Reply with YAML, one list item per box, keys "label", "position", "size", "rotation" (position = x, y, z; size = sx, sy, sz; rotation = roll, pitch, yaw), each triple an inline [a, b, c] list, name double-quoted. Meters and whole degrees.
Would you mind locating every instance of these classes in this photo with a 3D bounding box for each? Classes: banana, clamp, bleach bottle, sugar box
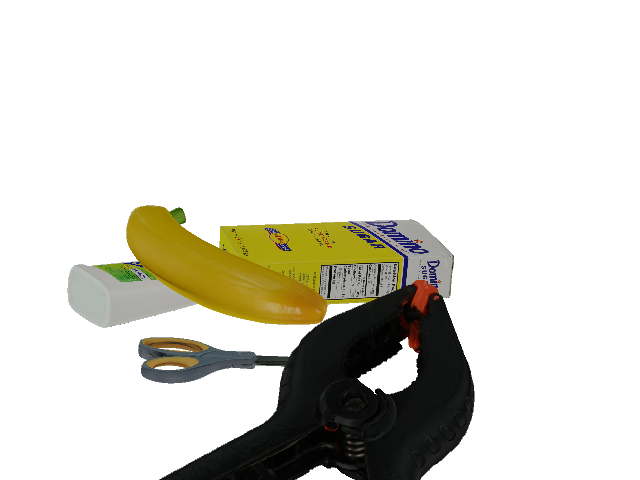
- label: "banana"
  position: [-0.076, 0.011, 0.686]
  size: [0.069, 0.037, 0.198]
  rotation: [-16, 29, -30]
- label: "clamp"
  position: [0.019, 0.082, 0.414]
  size: [0.120, 0.039, 0.171]
  rotation: [28, 50, 21]
- label: "bleach bottle"
  position: [-0.213, 0.058, 1.466]
  size: [0.250, 0.068, 0.103]
  rotation: [-10, 26, -44]
- label: "sugar box"
  position: [0.011, 0.017, 0.880]
  size: [0.176, 0.048, 0.093]
  rotation: [-5, 22, -16]

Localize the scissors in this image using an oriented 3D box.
- label: "scissors"
  position: [-0.084, 0.121, 1.029]
  size: [0.202, 0.016, 0.096]
  rotation: [7, 17, 10]
